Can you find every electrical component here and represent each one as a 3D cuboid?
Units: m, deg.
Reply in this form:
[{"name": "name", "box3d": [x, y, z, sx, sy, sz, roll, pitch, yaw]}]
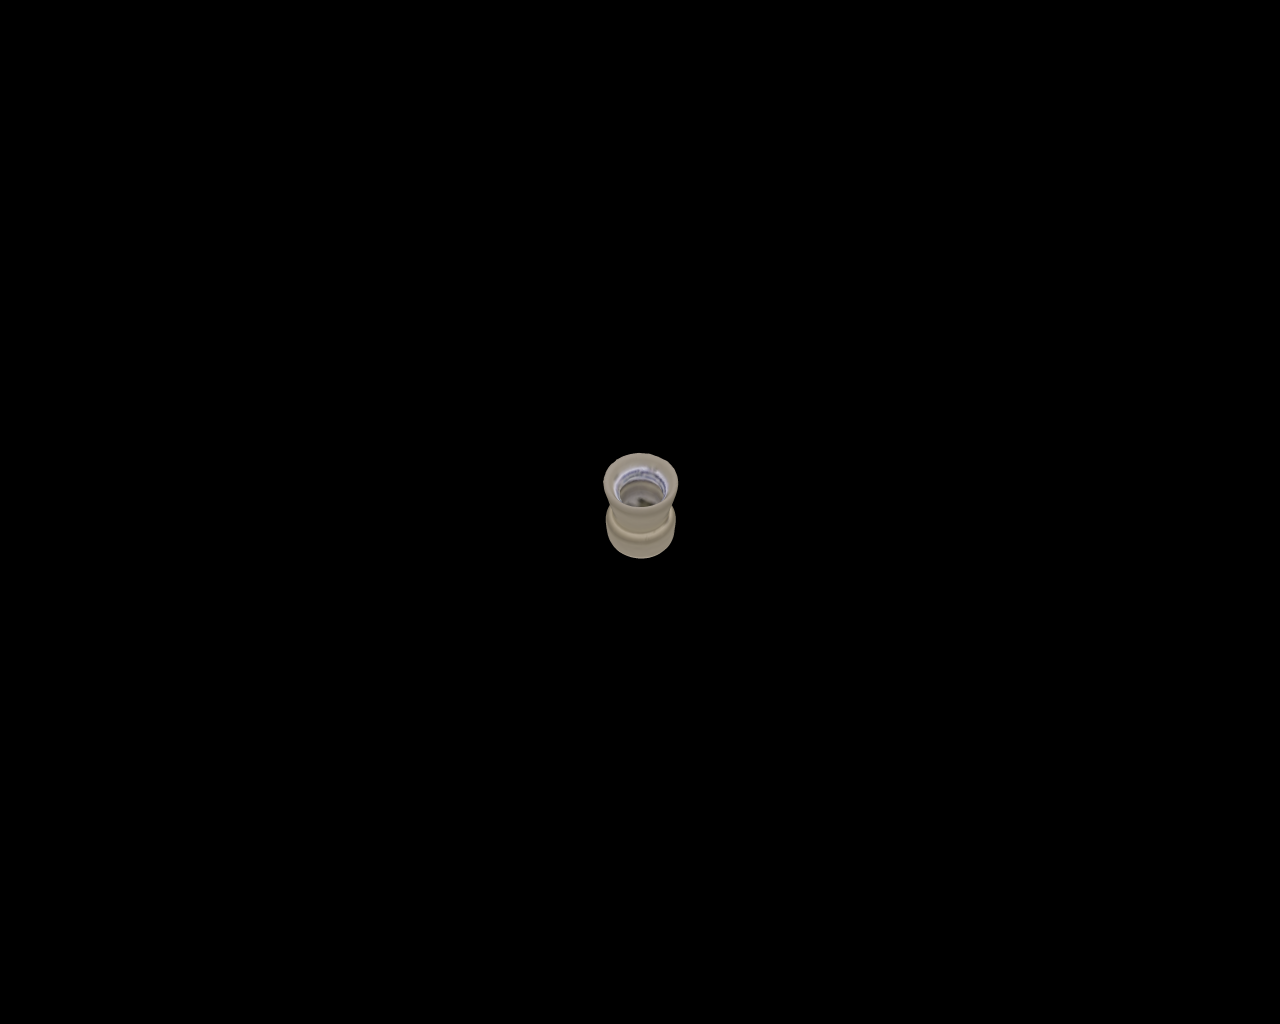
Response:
[{"name": "electrical component", "box3d": [0.001, -0.003, 0.650, 0.045, 0.045, 0.055, 0, -37, 0]}]
